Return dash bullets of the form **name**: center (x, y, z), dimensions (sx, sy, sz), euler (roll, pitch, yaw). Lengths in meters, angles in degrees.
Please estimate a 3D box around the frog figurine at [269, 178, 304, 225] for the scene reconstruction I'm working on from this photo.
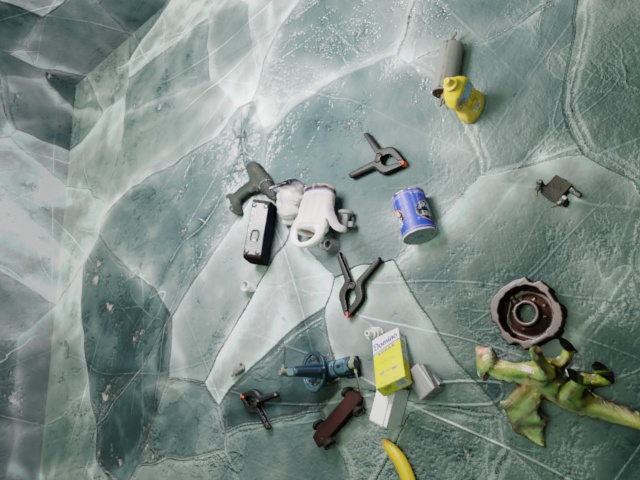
- **frog figurine**: center (-0.103, -0.138, 1.871), dimensions (0.136, 0.158, 0.124), euler (-15, 12, 33)

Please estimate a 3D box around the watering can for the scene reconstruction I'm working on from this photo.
- **watering can**: center (0.005, -0.086, 1.703), dimensions (0.103, 0.228, 0.345), euler (23, -21, -28)

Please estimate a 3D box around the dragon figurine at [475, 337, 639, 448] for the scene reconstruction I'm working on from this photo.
- **dragon figurine**: center (0.534, 0.370, 1.169), dimensions (0.415, 0.238, 0.123), euler (40, 33, 23)
